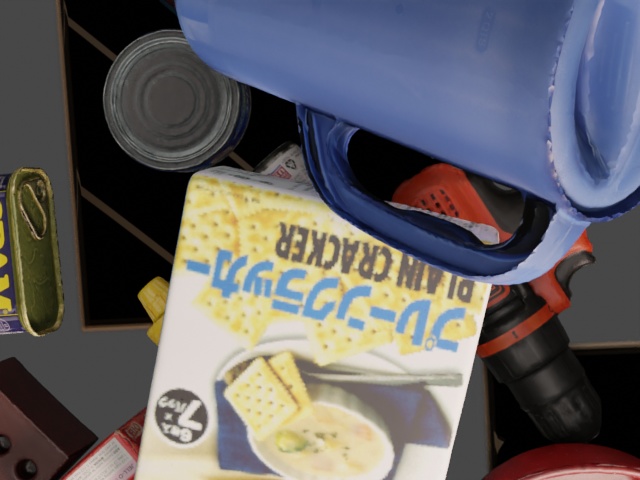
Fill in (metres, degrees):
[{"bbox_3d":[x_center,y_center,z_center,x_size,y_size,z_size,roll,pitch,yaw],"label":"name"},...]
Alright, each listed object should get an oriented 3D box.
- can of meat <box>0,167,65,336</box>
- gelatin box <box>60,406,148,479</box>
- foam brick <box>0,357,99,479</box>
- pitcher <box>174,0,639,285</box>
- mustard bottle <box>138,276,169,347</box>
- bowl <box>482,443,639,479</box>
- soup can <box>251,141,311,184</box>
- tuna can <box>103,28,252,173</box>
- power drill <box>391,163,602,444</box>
[{"bbox_3d":[-0.209,0.010,0.652,0.084,0.057,0.102,-5,93,9],"label":"can of meat"},{"bbox_3d":[-0.133,0.143,0.643,0.089,0.073,0.030,-43,88,8],"label":"gelatin box"},{"bbox_3d":[-0.188,0.120,0.659,0.078,0.051,0.053,43,98,2],"label":"foam brick"},{"bbox_3d":[0.042,-0.094,0.489,0.243,0.149,0.145,23,142,40],"label":"pitcher"},{"bbox_3d":[-0.038,0.097,0.636,0.096,0.058,0.191,-44,89,12],"label":"mustard bottle"},{"bbox_3d":[0.140,0.167,0.604,0.162,0.055,0.162,0,123,-1],"label":"bowl"},{"bbox_3d":[-0.004,0.001,0.621,0.102,0.068,0.068,45,97,2],"label":"soup can"},{"bbox_3d":[-0.086,-0.083,0.641,0.086,0.033,0.086,0,94,7],"label":"tuna can"},{"bbox_3d":[0.160,0.003,0.607,0.188,0.057,0.184,-33,90,8],"label":"power drill"}]
